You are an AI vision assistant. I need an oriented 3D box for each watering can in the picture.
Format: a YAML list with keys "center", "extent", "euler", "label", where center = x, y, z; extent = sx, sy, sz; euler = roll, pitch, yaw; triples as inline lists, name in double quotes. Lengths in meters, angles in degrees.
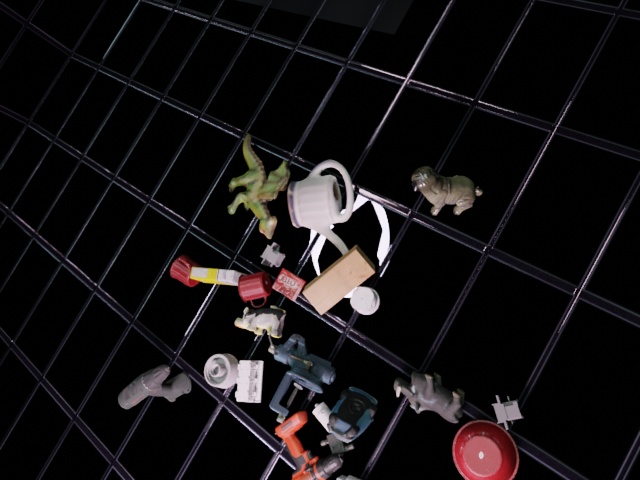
- center: [0.005, -0.083, 1.648]
  extent: [0.223, 0.103, 0.351]
  euler: [-7, 79, 24]
  label: "watering can"

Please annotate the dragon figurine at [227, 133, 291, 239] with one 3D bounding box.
- center: [-0.188, -0.202, 1.739]
  extent: [0.241, 0.121, 0.416]
  euler: [-10, 71, 34]
  label: "dragon figurine"
